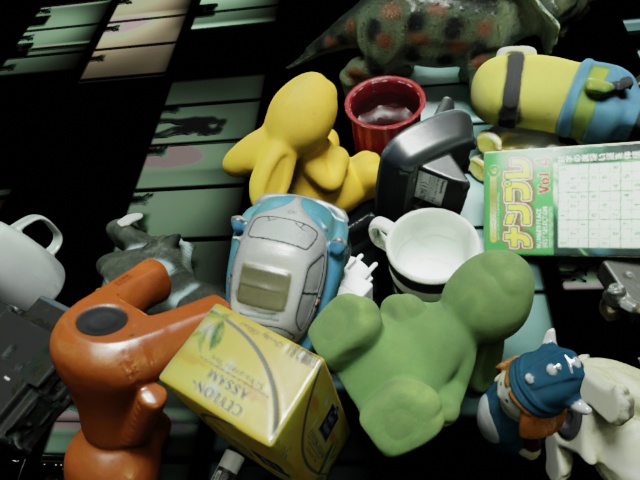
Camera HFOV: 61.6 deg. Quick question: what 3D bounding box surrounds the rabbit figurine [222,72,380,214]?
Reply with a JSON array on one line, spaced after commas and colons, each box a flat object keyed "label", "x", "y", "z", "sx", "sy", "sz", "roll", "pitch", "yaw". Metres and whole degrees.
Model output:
[{"label": "rabbit figurine", "x": -0.023, "y": -0.099, "z": 0.584, "sx": 0.162, "sy": 0.173, "sz": 0.122, "roll": -28, "pitch": 58, "yaw": -17}]

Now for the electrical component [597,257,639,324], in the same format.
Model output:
[{"label": "electrical component", "x": 0.308, "y": 0.041, "z": 0.498, "sx": 0.102, "sy": 0.045, "sz": 0.078, "roll": -11, "pitch": 54, "yaw": 2}]

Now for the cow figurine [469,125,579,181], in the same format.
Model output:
[{"label": "cow figurine", "x": 0.259, "y": -0.081, "z": 0.589, "sx": 0.098, "sy": 0.068, "sz": 0.168, "roll": -37, "pitch": 57, "yaw": -25}]

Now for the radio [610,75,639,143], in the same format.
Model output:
[{"label": "radio", "x": 0.414, "y": -0.091, "z": 0.560, "sx": 0.131, "sy": 0.073, "sz": 0.230, "roll": -32, "pitch": 54, "yaw": -14}]

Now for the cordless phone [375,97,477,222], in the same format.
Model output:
[{"label": "cordless phone", "x": 0.126, "y": -0.105, "z": 0.574, "sx": 0.089, "sy": 0.146, "sz": 0.184, "roll": 16, "pitch": 61, "yaw": 12}]

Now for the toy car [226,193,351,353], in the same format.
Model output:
[{"label": "toy car", "x": -0.038, "y": 0.034, "z": 0.466, "sx": 0.109, "sy": 0.103, "sz": 0.161, "roll": 14, "pitch": 86, "yaw": 11}]

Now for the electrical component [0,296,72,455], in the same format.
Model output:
[{"label": "electrical component", "x": -0.297, "y": 0.124, "z": 0.537, "sx": 0.115, "sy": 0.058, "sz": 0.134, "roll": 18, "pitch": 59, "yaw": 20}]

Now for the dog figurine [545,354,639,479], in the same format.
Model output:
[{"label": "dog figurine", "x": 0.282, "y": 0.159, "z": 0.396, "sx": 0.191, "sy": 0.121, "sz": 0.172, "roll": 2, "pitch": 56, "yaw": -6}]

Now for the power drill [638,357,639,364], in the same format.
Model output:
[{"label": "power drill", "x": 0.400, "y": 0.069, "z": 0.411, "sx": 0.232, "sy": 0.086, "sz": 0.207, "roll": 25, "pitch": 79, "yaw": 20}]

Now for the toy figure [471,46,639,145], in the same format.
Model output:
[{"label": "toy figure", "x": 0.246, "y": -0.145, "z": 0.549, "sx": 0.180, "sy": 0.082, "sz": 0.089, "roll": 25, "pitch": 47, "yaw": 24}]

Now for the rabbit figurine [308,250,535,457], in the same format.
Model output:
[{"label": "rabbit figurine", "x": 0.105, "y": 0.084, "z": 0.436, "sx": 0.170, "sy": 0.159, "sz": 0.121, "roll": -38, "pitch": 56, "yaw": 5}]

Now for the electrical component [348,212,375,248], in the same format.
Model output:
[{"label": "electrical component", "x": -0.001, "y": -0.002, "z": 0.567, "sx": 0.119, "sy": 0.074, "sz": 0.048, "roll": -33, "pitch": 55, "yaw": -9}]

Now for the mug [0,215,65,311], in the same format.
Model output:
[{"label": "mug", "x": -0.338, "y": 0.017, "z": 0.593, "sx": 0.081, "sy": 0.107, "sz": 0.109, "roll": 24, "pitch": 63, "yaw": 23}]

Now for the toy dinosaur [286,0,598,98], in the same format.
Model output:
[{"label": "toy dinosaur", "x": 0.131, "y": -0.262, "z": 0.666, "sx": 0.405, "sy": 0.192, "sz": 0.131, "roll": 6, "pitch": 53, "yaw": 13}]

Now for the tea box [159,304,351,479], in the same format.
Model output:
[{"label": "tea box", "x": -0.040, "y": 0.131, "z": 0.416, "sx": 0.098, "sy": 0.169, "sz": 0.068, "roll": 22, "pitch": 61, "yaw": 26}]

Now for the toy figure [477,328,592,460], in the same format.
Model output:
[{"label": "toy figure", "x": 0.153, "y": 0.121, "z": 0.397, "sx": 0.058, "sy": 0.154, "sz": 0.064, "roll": -35, "pitch": 59, "yaw": -16}]

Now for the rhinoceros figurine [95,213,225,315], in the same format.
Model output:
[{"label": "rhinoceros figurine", "x": -0.172, "y": 0.041, "z": 0.567, "sx": 0.191, "sy": 0.073, "sz": 0.112, "roll": 35, "pitch": 68, "yaw": 30}]

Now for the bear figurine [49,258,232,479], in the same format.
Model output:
[{"label": "bear figurine", "x": -0.151, "y": 0.136, "z": 0.448, "sx": 0.120, "sy": 0.195, "sz": 0.132, "roll": 22, "pitch": 34, "yaw": 31}]
